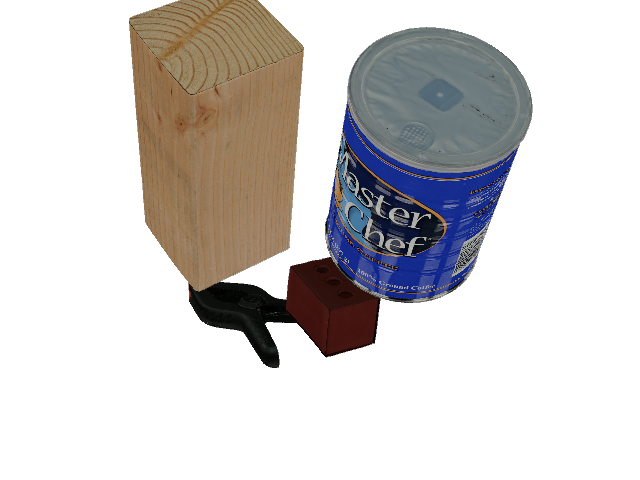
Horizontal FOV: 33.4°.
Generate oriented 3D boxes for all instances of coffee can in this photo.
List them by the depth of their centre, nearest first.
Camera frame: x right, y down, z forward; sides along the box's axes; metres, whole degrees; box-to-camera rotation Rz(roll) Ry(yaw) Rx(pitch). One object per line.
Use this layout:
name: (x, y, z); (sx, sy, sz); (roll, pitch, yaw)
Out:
coffee can: (0.060, -0.042, 0.642); (0.102, 0.103, 0.140); (0, -34, -6)

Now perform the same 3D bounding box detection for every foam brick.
foam brick: (0.010, 0.057, 0.943); (0.052, 0.051, 0.078); (-13, 35, -26)

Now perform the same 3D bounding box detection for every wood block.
wood block: (-0.077, -0.071, 0.788); (0.090, 0.090, 0.206); (-25, -34, -23)

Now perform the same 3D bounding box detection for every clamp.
clamp: (-0.081, 0.089, 1.252); (0.210, 0.036, 0.164); (14, 23, 27)
